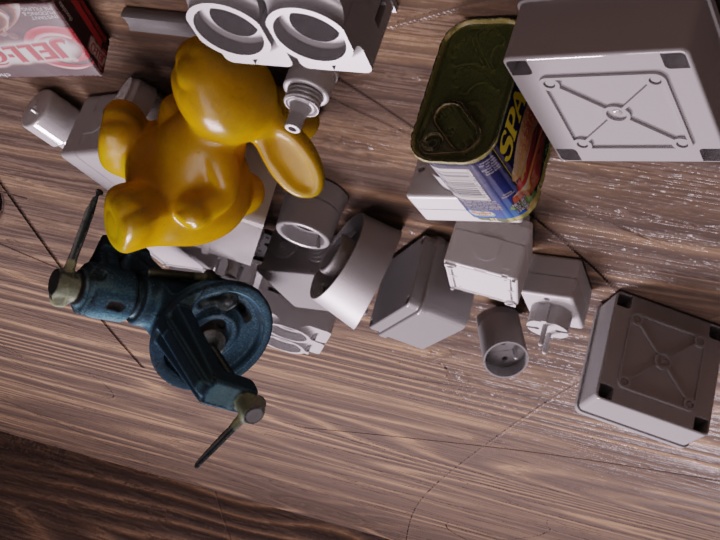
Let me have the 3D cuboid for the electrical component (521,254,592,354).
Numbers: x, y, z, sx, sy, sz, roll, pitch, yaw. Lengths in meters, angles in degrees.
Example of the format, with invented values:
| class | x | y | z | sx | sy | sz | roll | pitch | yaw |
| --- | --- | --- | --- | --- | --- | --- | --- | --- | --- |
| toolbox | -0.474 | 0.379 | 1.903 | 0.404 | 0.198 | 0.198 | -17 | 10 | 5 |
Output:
| class | x | y | z | sx | sy | sz | roll | pitch | yaw |
| --- | --- | --- | --- | --- | --- | --- | --- | --- | --- |
| electrical component | 0.169 | 0.036 | 0.948 | 0.047 | 0.076 | 0.065 | 8 | 157 | 24 |

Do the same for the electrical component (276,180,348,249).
| class | x | y | z | sx | sy | sz | roll | pitch | yaw |
| --- | --- | --- | --- | --- | --- | --- | --- | --- | --- |
| electrical component | -0.044 | -0.050 | 0.950 | 0.055 | 0.047 | 0.055 | 16 | 159 | 6 |

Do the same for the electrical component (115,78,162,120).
| class | x | y | z | sx | sy | sz | roll | pitch | yaw |
| --- | --- | --- | --- | --- | --- | --- | --- | --- | --- |
| electrical component | -0.171 | -0.125 | 0.873 | 0.055 | 0.045 | 0.045 | 29 | 157 | -24 |

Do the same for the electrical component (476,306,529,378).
| class | x | y | z | sx | sy | sz | roll | pitch | yaw |
| --- | --- | --- | --- | --- | --- | --- | --- | --- | --- |
| electrical component | 0.139 | 0.064 | 1.057 | 0.043 | 0.081 | 0.043 | 0 | 122 | 0 |

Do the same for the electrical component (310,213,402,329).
| class | x | y | z | sx | sy | sz | roll | pitch | yaw |
| --- | --- | --- | --- | --- | --- | --- | --- | --- | --- |
| electrical component | 0.000 | 0.000 | 0.973 | 0.064 | 0.099 | 0.099 | 31 | 156 | -15 |

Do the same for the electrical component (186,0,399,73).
| class | x | y | z | sx | sy | sz | roll | pitch | yaw |
| --- | --- | --- | --- | --- | --- | --- | --- | --- | --- |
| electrical component | -0.059 | -0.187 | 0.606 | 0.105 | 0.060 | 0.186 | 9 | 157 | 23 |

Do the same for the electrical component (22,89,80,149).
| class | x | y | z | sx | sy | sz | roll | pitch | yaw |
| --- | --- | --- | --- | --- | --- | --- | --- | --- | --- |
| electrical component | -0.261 | -0.126 | 0.949 | 0.040 | 0.040 | 0.078 | -3 | 151 | 43 |

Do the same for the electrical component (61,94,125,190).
| class | x | y | z | sx | sy | sz | roll | pitch | yaw |
| --- | --- | --- | --- | --- | --- | --- | --- | --- | --- |
| electrical component | -0.202 | -0.101 | 0.933 | 0.061 | 0.061 | 0.096 | 1 | 153 | 37 |

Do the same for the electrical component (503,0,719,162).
| class | x | y | z | sx | sy | sz | roll | pitch | yaw |
| --- | --- | --- | --- | --- | --- | --- | --- | --- | --- |
| electrical component | 0.154 | -0.113 | 0.621 | 0.109 | 0.056 | 0.108 | 4 | 154 | 33 |

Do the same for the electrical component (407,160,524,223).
| class | x | y | z | sx | sy | sz | roll | pitch | yaw |
| --- | --- | --- | --- | --- | --- | --- | --- | --- | --- |
| electrical component | 0.075 | -0.074 | 0.794 | 0.083 | 0.047 | 0.076 | 4 | 155 | 33 |

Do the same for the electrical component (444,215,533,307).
| class | x | y | z | sx | sy | sz | roll | pitch | yaw |
| --- | --- | --- | --- | --- | --- | --- | --- | --- | --- |
| electrical component | 0.111 | -0.013 | 0.908 | 0.062 | 0.061 | 0.096 | 15 | 166 | 13 |

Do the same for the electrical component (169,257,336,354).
| class | x | y | z | sx | sy | sz | roll | pitch | yaw |
| --- | --- | --- | --- | --- | --- | --- | --- | --- | --- |
| electrical component | -0.121 | 0.034 | 1.195 | 0.186 | 0.060 | 0.105 | 19 | 161 | -4 |

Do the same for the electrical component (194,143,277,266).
| class | x | y | z | sx | sy | sz | roll | pitch | yaw |
| --- | --- | --- | --- | --- | --- | --- | --- | --- | --- |
| electrical component | -0.108 | -0.060 | 0.936 | 0.057 | 0.078 | 0.113 | 17 | 159 | -6 |

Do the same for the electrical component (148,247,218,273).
| class | x | y | z | sx | sy | sz | roll | pitch | yaw |
| --- | --- | --- | --- | --- | --- | --- | --- | --- | --- |
| electrical component | -0.179 | -0.039 | 1.076 | 0.062 | 0.061 | 0.096 | 8 | 161 | 24 |

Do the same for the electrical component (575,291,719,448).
| class | x | y | z | sx | sy | sz | roll | pitch | yaw |
| --- | --- | --- | --- | --- | --- | --- | --- | --- | --- |
| electrical component | 0.260 | 0.089 | 0.964 | 0.109 | 0.108 | 0.056 | 19 | 156 | -3 |

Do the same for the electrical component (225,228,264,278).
| class | x | y | z | sx | sy | sz | roll | pitch | yaw |
| --- | --- | --- | --- | --- | --- | --- | --- | --- | --- |
| electrical component | -0.118 | -0.021 | 1.063 | 0.035 | 0.061 | 0.035 | 16 | 159 | 6 |

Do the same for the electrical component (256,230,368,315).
| class | x | y | z | sx | sy | sz | roll | pitch | yaw |
| --- | --- | --- | --- | --- | --- | --- | --- | --- | --- |
| electrical component | -0.041 | 0.001 | 1.074 | 0.100 | 0.048 | 0.099 | 6 | 156 | 29 |

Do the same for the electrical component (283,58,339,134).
| class | x | y | z | sx | sy | sz | roll | pitch | yaw |
| --- | --- | --- | --- | --- | --- | --- | --- | --- | --- |
| electrical component | -0.037 | -0.123 | 0.744 | 0.035 | 0.061 | 0.035 | 16 | 159 | 6 |

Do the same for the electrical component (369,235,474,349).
| class | x | y | z | sx | sy | sz | roll | pitch | yaw |
| --- | --- | --- | --- | --- | --- | --- | --- | --- | --- |
| electrical component | 0.059 | 0.021 | 1.002 | 0.057 | 0.078 | 0.113 | 21 | 159 | -14 |
